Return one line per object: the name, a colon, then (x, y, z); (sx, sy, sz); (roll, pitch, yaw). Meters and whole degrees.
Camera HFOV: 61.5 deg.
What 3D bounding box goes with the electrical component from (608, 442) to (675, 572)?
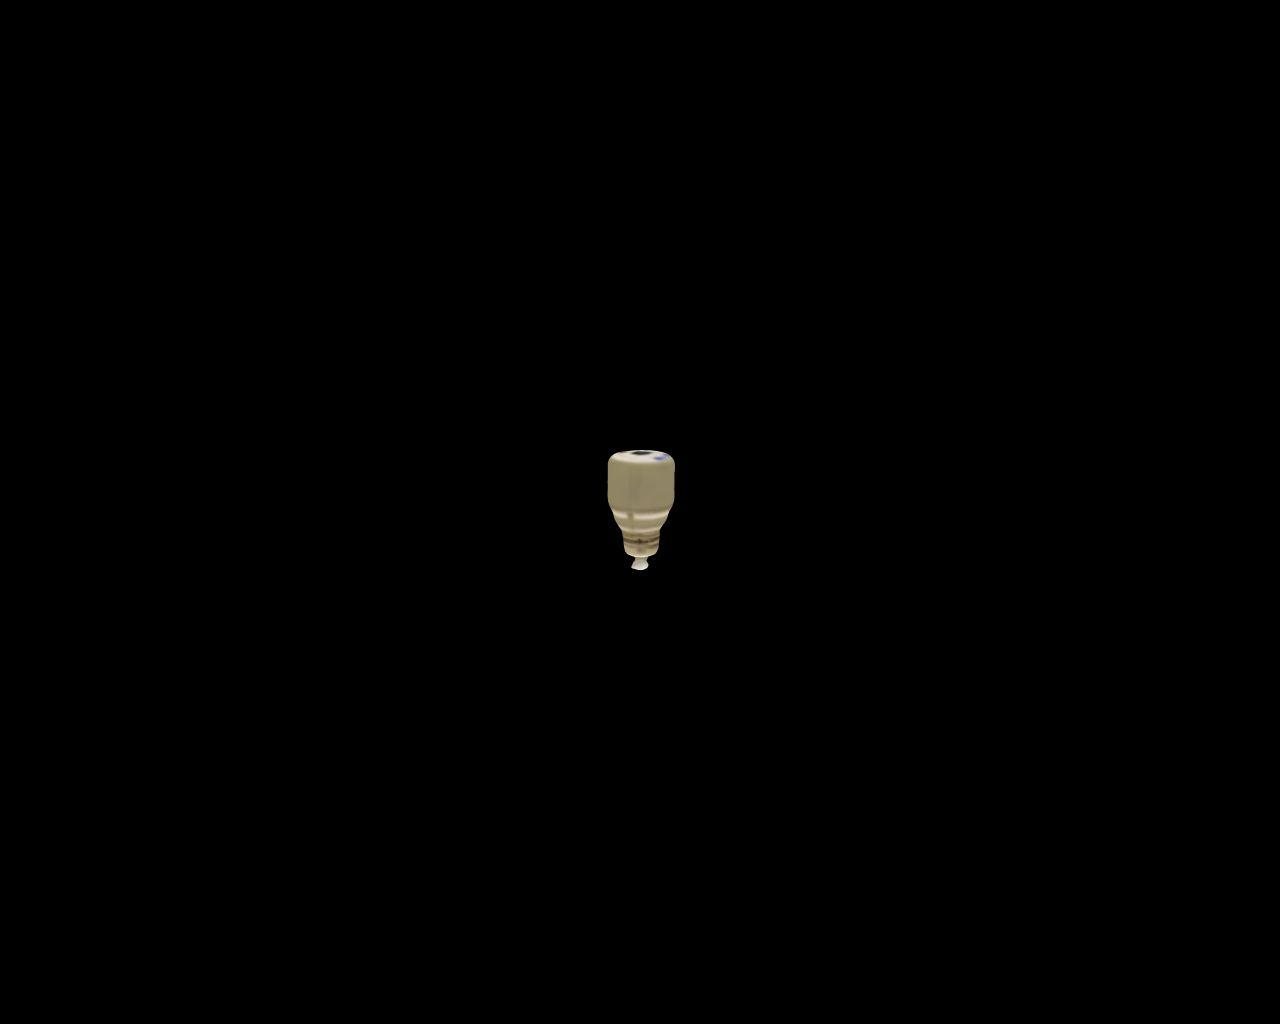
electrical component: (0.001, -0.003, 0.650); (0.040, 0.078, 0.040); (0, 14, 0)
